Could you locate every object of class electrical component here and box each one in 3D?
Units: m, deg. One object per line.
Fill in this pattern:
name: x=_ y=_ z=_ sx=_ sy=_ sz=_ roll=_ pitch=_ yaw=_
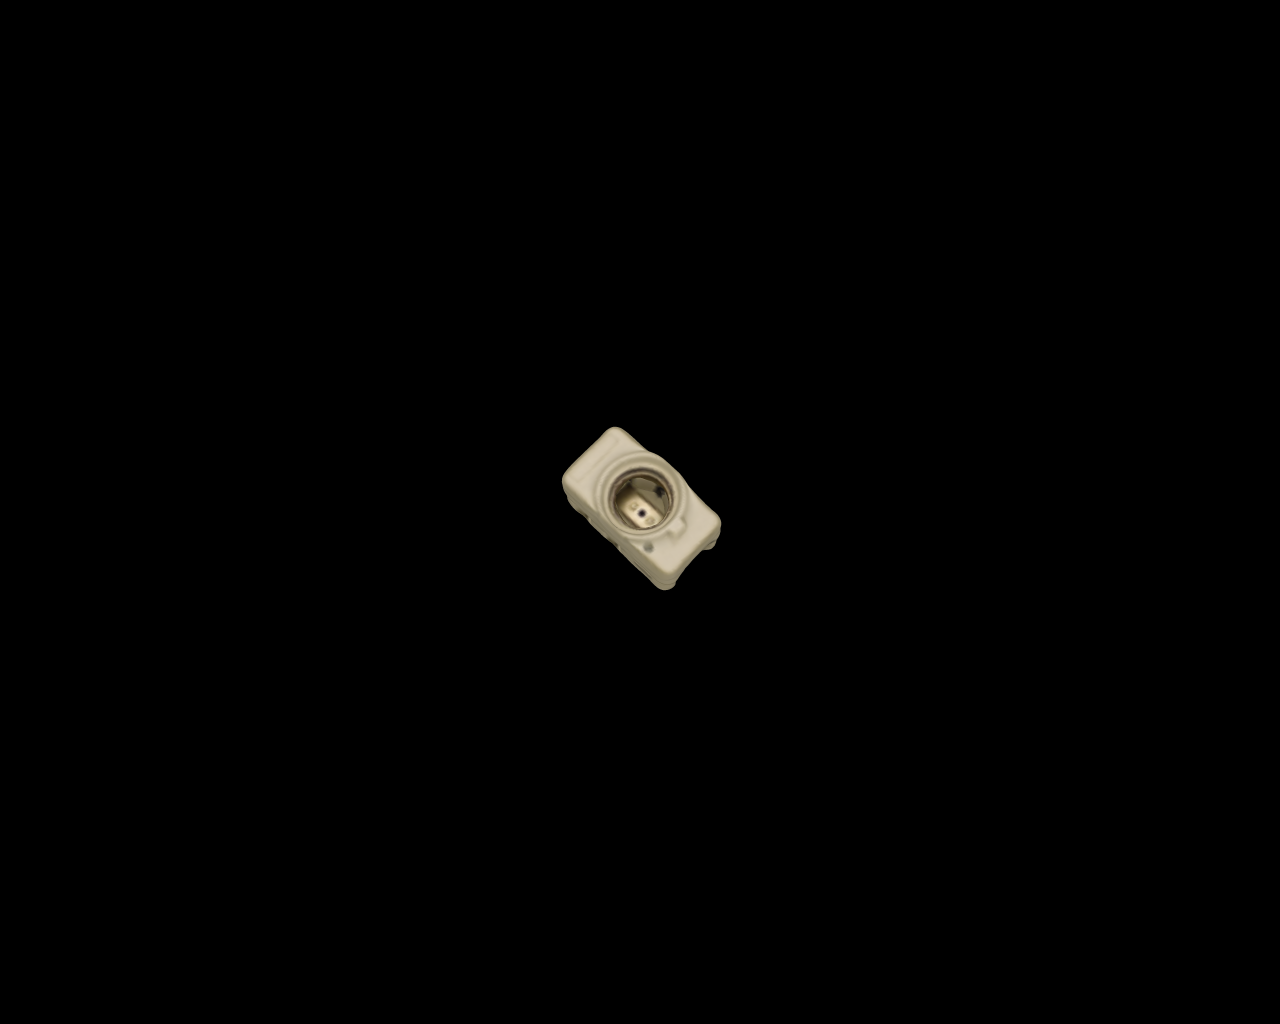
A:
electrical component: x=0.001 y=-0.003 z=0.650 sx=0.089 sy=0.050 sz=0.055 roll=43 pitch=-12 yaw=11
